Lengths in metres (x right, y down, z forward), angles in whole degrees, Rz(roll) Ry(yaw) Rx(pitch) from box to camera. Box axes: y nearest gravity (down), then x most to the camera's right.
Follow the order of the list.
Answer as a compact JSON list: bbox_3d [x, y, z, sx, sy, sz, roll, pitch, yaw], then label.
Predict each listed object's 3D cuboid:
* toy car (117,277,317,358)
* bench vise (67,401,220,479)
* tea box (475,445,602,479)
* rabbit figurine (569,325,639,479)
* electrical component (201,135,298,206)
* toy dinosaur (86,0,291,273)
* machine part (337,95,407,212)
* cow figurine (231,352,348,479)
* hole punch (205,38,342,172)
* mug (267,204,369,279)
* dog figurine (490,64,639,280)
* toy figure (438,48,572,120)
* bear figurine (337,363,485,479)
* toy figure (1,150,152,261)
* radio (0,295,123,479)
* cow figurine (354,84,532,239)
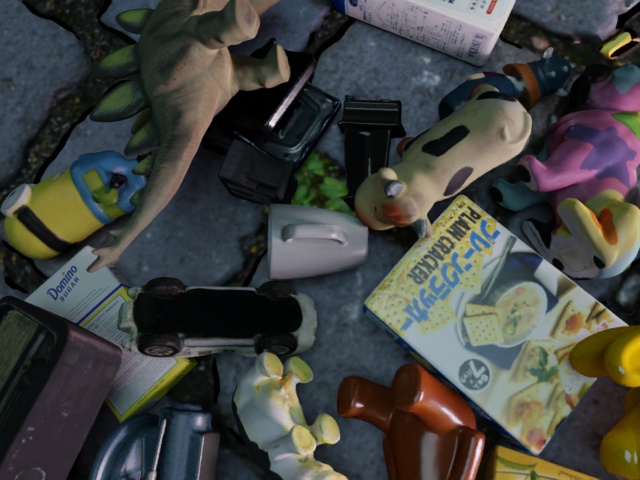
[{"bbox_3d":[-0.102,0.082,0.555,0.202,0.056,0.073,2,62,-12],"label":"toy car"},{"bbox_3d":[-0.184,0.265,0.513,0.241,0.129,0.223,-2,86,24],"label":"bench vise"},{"bbox_3d":[0.229,0.269,0.494,0.170,0.068,0.098,16,52,5],"label":"tea box"},{"bbox_3d":[0.307,0.127,0.466,0.162,0.122,0.173,19,82,5],"label":"rabbit figurine"},{"bbox_3d":[-0.086,-0.077,0.603,0.119,0.075,0.047,20,78,3],"label":"electrical component"},{"bbox_3d":[-0.136,-0.179,0.560,0.199,0.105,0.471,-17,48,20],"label":"toy dinosaur"},{"bbox_3d":[0.057,-0.101,0.620,0.084,0.039,0.139,8,76,-1],"label":"machine part"},{"bbox_3d":[-0.033,0.201,0.516,0.098,0.068,0.167,-45,54,25],"label":"cow figurine"},{"bbox_3d":[-0.051,-0.152,0.623,0.116,0.092,0.142,27,82,38],"label":"hole punch"},{"bbox_3d":[-0.001,-0.002,0.570,0.107,0.109,0.081,0,74,-10],"label":"mug"},{"bbox_3d":[0.310,-0.084,0.569,0.219,0.108,0.191,-35,77,-8],"label":"dog figurine"},{"bbox_3d":[0.213,-0.170,0.617,0.154,0.064,0.058,-24,40,-7],"label":"toy figure"},{"bbox_3d":[0.079,0.230,0.485,0.132,0.120,0.196,32,57,-25],"label":"bear figurine"},{"bbox_3d":[-0.265,-0.044,0.603,0.180,0.082,0.089,-24,79,-6],"label":"toy figure"},{"bbox_3d":[-0.282,0.175,0.479,0.131,0.073,0.229,9,69,34],"label":"radio"},{"bbox_3d":[0.122,-0.073,0.543,0.195,0.127,0.085,-33,105,9],"label":"cow figurine"}]
